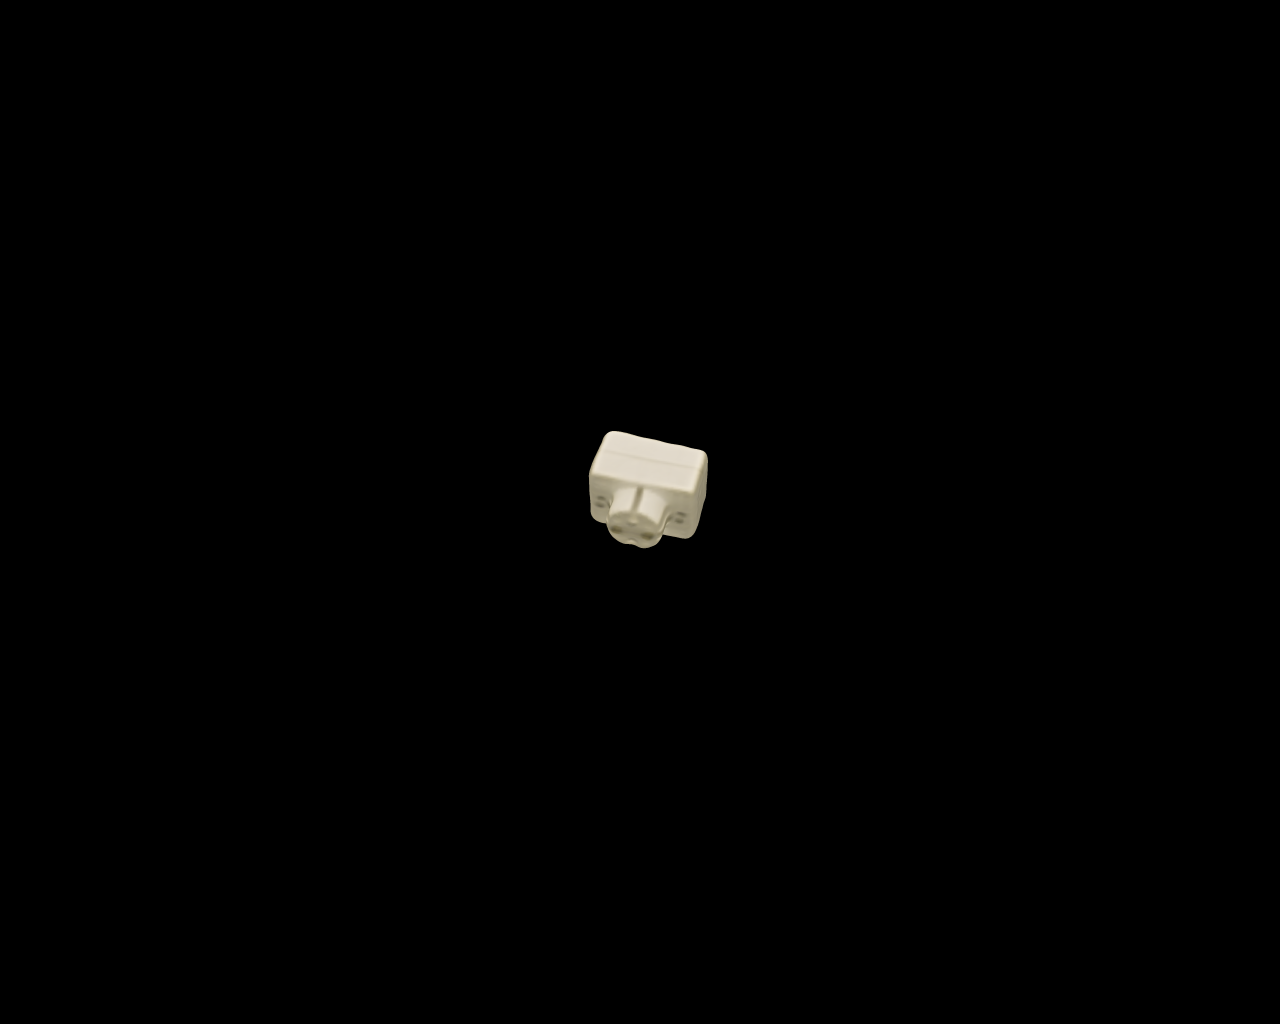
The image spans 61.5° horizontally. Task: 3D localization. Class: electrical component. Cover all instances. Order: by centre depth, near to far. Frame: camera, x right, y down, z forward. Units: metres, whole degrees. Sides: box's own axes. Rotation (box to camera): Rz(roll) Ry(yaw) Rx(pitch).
[{"bbox_3d":[0.001,-0.003,0.650,0.066,0.077,0.047,12,-39,10],"label":"electrical component"}]
